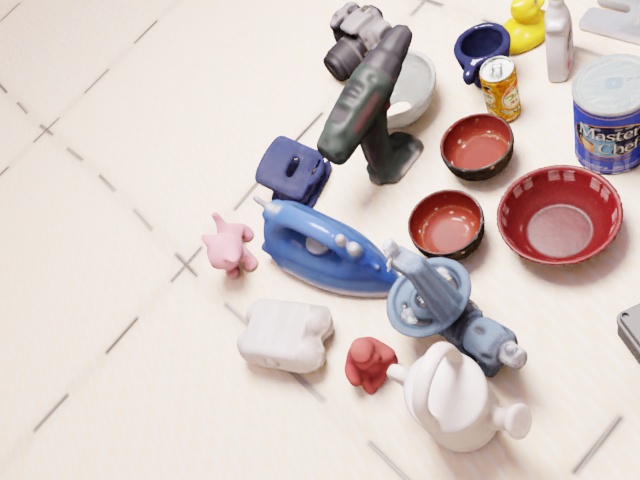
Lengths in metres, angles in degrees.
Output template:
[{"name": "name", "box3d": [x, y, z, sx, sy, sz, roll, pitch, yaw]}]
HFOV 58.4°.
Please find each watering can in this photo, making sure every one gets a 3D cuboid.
[{"name": "watering can", "box3d": [0.158, 0.183, 0.676, 0.172, 0.195, 0.101, -5, 60, 23]}]

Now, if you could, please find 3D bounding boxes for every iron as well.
[{"name": "iron", "box3d": [0.008, 0.003, 0.887, 0.257, 0.142, 0.119, 23, 73, 34]}]

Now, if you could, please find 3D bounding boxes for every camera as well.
[{"name": "camera", "box3d": [0.060, -0.390, 1.120, 0.137, 0.101, 0.142, -44, 53, -4]}]

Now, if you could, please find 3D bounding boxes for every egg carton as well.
[{"name": "egg carton", "box3d": [-0.054, 0.146, 0.877, 0.150, 0.070, 0.107, 2, 63, 26]}]

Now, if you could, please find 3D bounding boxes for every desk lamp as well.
[{"name": "desk lamp", "box3d": [0.497, -0.399, 0.848, 0.202, 0.214, 0.118, 32, 79, 36]}]

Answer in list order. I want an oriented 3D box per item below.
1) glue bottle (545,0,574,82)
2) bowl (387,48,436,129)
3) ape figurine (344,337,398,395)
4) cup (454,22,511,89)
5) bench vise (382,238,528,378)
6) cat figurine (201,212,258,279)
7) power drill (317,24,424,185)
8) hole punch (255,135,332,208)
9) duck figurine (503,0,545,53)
[{"name": "glue bottle", "box3d": [0.371, -0.333, 0.894, 0.037, 0.174, 0.078, 4, 64, 28]}, {"name": "bowl", "box3d": [0.132, -0.256, 1.023, 0.167, 0.075, 0.167, -12, 57, 19]}, {"name": "ape figurine", "box3d": [0.065, 0.164, 0.796, 0.077, 0.092, 0.076, -16, 56, 17]}, {"name": "cup", "box3d": [0.274, -0.291, 0.964, 0.091, 0.095, 0.118, 15, 69, 32]}, {"name": "bench vise", "box3d": [0.165, 0.074, 0.721, 0.206, 0.220, 0.121, 14, 69, 31]}, {"name": "cat figurine", "box3d": [-0.161, 0.008, 0.979, 0.067, 0.118, 0.127, -25, 54, 10]}, {"name": "power drill", "box3d": [0.095, -0.195, 0.920, 0.075, 0.209, 0.230, 30, 77, 35]}, {"name": "hole punch", "box3d": [-0.046, -0.123, 1.018, 0.100, 0.091, 0.109, 14, 69, 31]}, {"name": "duck figurine", "box3d": [0.349, -0.383, 0.989, 0.104, 0.086, 0.077, -37, 53, 1]}]
